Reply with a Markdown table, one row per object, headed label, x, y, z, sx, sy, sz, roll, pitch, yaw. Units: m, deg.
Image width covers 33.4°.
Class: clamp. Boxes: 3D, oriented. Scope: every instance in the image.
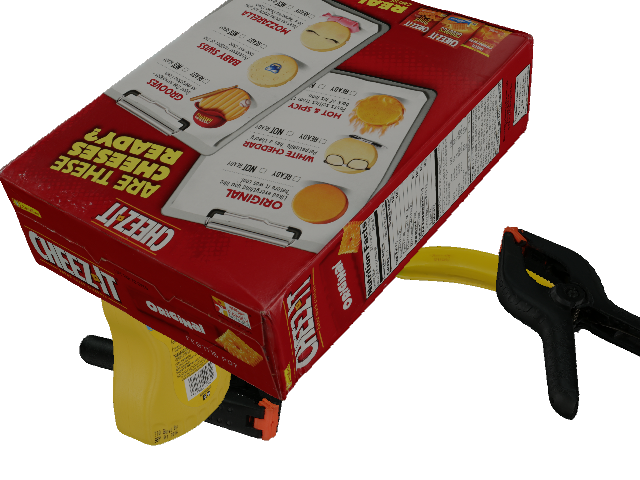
| label | x | y | z | sx | sy | sz | roll | pitch | yaw |
| --- | --- | --- | --- | --- | --- | --- | --- | --- | --- |
| clamp | -0.089 | 0.113 | 0.923 | 0.164 | 0.036 | 0.210 | -9 | 21 | -40 |
| clamp | 0.190 | 0.052 | 0.772 | 0.120 | 0.039 | 0.171 | -3 | 45 | -20 |

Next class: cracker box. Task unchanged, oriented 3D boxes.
| label | x | y | z | sx | sy | sz | roll | pitch | yaw |
| --- | --- | --- | --- | --- | --- | --- | --- | --- | --- |
| cracker box | -0.019 | -0.043 | 0.528 | 0.164 | 0.072 | 0.213 | 25 | 54 | 30 |

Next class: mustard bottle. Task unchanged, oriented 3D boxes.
| label | x | y | z | sx | sy | sz | roll | pitch | yaw |
| --- | --- | --- | --- | --- | --- | --- | --- | --- | --- |
| mustard bottle | -0.103 | 0.034 | 0.707 | 0.058 | 0.192 | 0.096 | 17 | 33 | 29 |

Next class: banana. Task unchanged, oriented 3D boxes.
| label | x | y | z | sx | sy | sz | roll | pitch | yaw |
| --- | --- | --- | --- | --- | --- | --- | --- | --- | --- |
| banana | 0.157 | 0.038 | 1.100 | 0.198 | 0.037 | 0.069 | 7 | 43 | 12 |
